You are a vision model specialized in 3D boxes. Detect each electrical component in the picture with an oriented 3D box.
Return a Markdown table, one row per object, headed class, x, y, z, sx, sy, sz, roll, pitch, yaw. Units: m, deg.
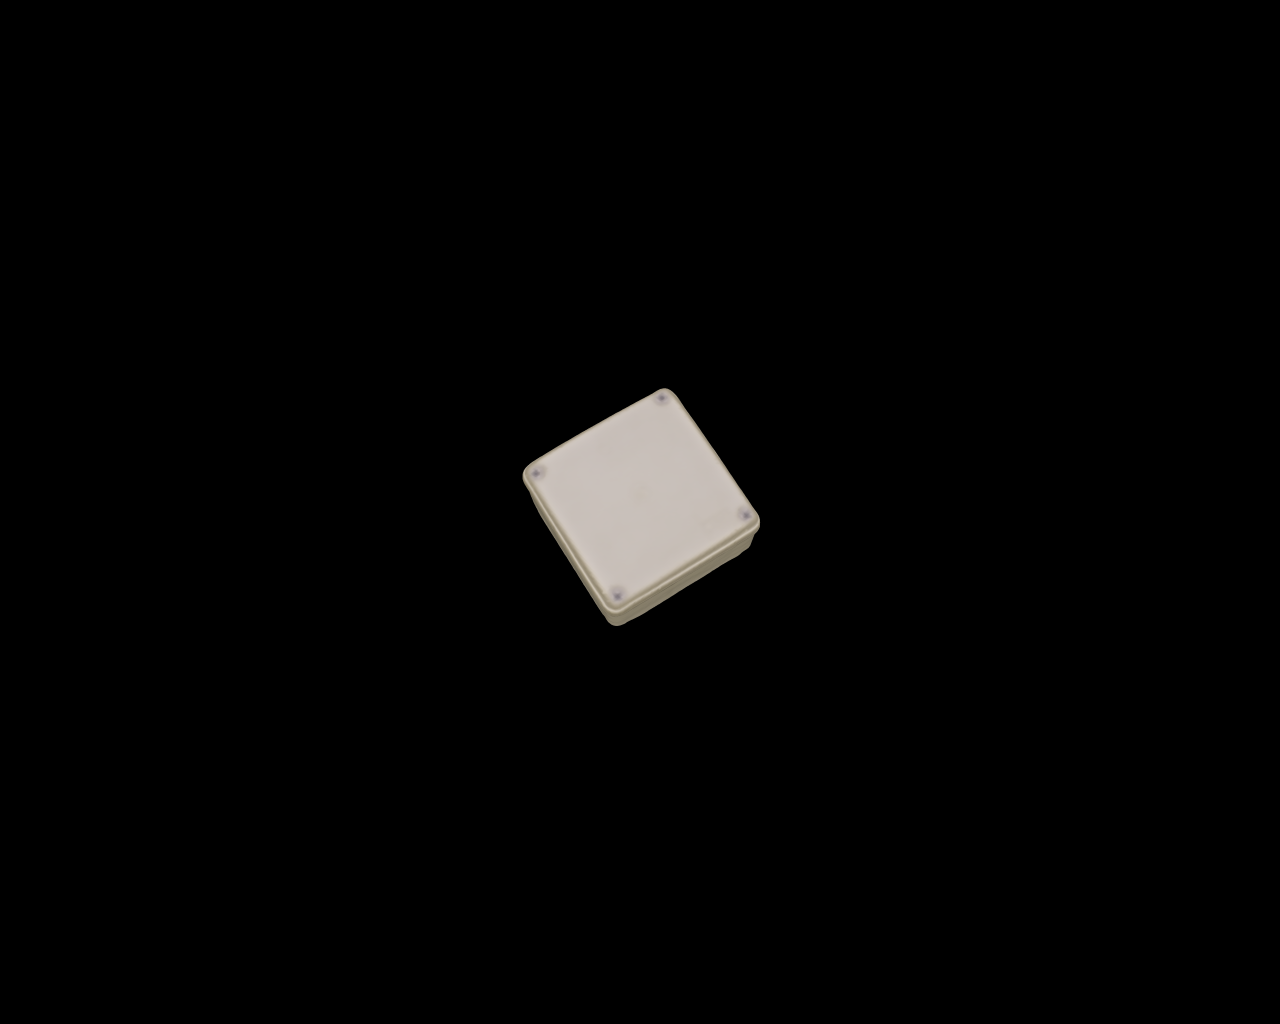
| class | x | y | z | sx | sy | sz | roll | pitch | yaw |
| --- | --- | --- | --- | --- | --- | --- | --- | --- | --- |
| electrical component | 0.001 | -0.003 | 0.650 | 0.109 | 0.109 | 0.056 | -30 | -15 | -9 |
